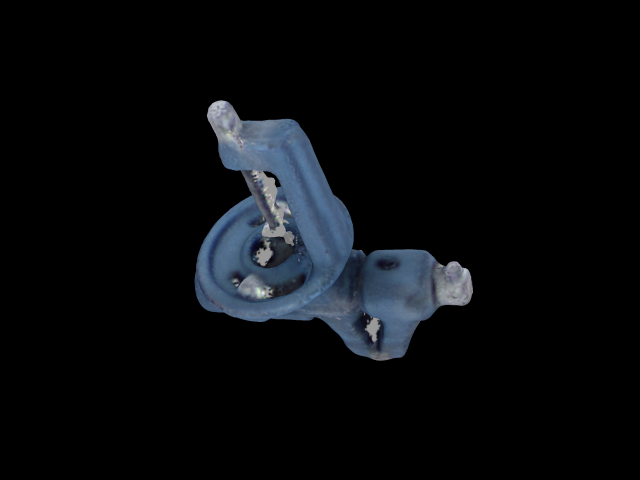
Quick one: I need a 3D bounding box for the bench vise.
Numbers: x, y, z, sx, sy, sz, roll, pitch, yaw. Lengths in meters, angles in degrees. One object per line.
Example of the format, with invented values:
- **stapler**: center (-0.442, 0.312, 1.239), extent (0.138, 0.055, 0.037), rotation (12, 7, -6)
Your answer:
- **bench vise**: center (0.003, -0.008, 0.407), extent (0.207, 0.220, 0.121), rotation (-4, 53, -3)
